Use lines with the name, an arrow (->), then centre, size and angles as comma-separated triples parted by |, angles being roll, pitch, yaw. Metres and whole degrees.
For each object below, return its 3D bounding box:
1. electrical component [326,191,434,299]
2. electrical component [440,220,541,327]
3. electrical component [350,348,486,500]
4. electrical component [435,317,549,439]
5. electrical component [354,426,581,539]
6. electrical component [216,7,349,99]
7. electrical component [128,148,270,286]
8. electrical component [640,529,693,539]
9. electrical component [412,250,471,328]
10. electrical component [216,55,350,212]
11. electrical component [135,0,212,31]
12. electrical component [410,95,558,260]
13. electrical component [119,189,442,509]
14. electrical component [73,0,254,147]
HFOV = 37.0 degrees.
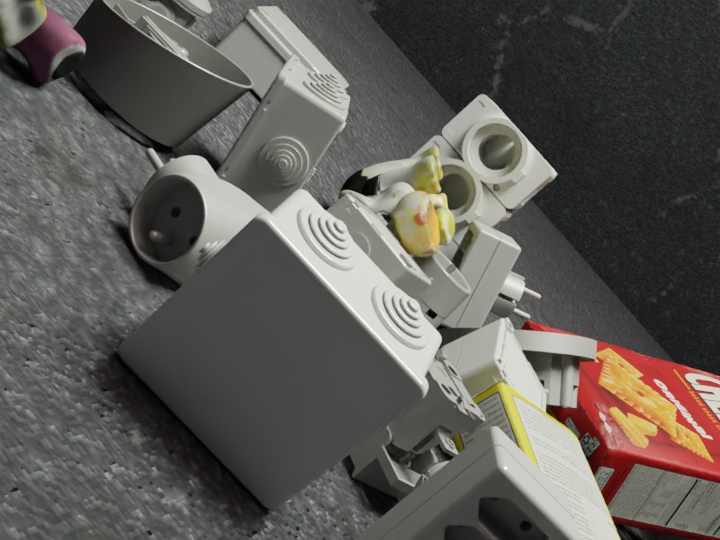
electrical component -> 0.000, 0.000, 0.685 | 0.061, 0.061, 0.096 | 52, 6, 15
electrical component -> 0.109, 0.015, 0.870 | 0.076, 0.083, 0.047 | 25, 10, -7
electrical component -> 0.023, 0.072, 0.531 | 0.042, 0.064, 0.081 | 36, 17, -44
electrical component -> 0.077, 0.081, 0.673 | 0.061, 0.061, 0.096 | 60, 17, -9
electrical component -> 0.041, 0.105, 0.448 | 0.047, 0.083, 0.075 | 45, 13, -11
electrical component -> -0.069, -0.185, 0.990 | 0.108, 0.056, 0.108 | 46, 13, -6
electrical component -> -0.081, -0.029, 0.529 | 0.079, 0.044, 0.077 | 54, 15, 24
electrical component -> 0.314, 0.258, 0.924 | 0.150, 0.062, 0.089 | 44, 14, -15
electrical component -> 0.052, 0.014, 0.823 | 0.055, 0.047, 0.055 | 45, 14, -14
electrical component -> -0.048, -0.079, 0.664 | 0.048, 0.099, 0.099 | 32, 16, -9
electrical component -> -0.153, -0.205, 0.793 | 0.080, 0.051, 0.080 | 45, 14, -14
electrical component -> 0.082, -0.066, 0.922 | 0.089, 0.150, 0.062 | 50, 12, 8
electrical component -> -0.028, 0.029, 0.417 | 0.099, 0.100, 0.048 | 47, 26, -5
electrical component -> -0.120, -0.121, 0.630 | 0.099, 0.064, 0.099 | 45, 13, -14
